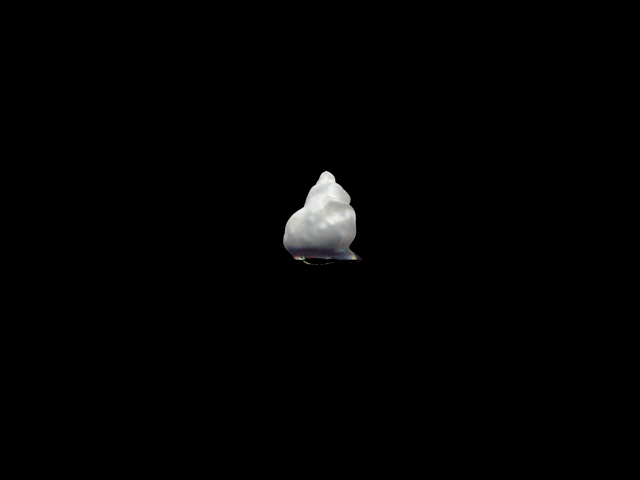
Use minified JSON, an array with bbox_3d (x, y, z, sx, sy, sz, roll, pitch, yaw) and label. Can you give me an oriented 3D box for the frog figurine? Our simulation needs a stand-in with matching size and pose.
[{"bbox_3d":[0.003,-0.043,0.850,0.122,0.161,0.136,7,-13,-31],"label":"frog figurine"}]
